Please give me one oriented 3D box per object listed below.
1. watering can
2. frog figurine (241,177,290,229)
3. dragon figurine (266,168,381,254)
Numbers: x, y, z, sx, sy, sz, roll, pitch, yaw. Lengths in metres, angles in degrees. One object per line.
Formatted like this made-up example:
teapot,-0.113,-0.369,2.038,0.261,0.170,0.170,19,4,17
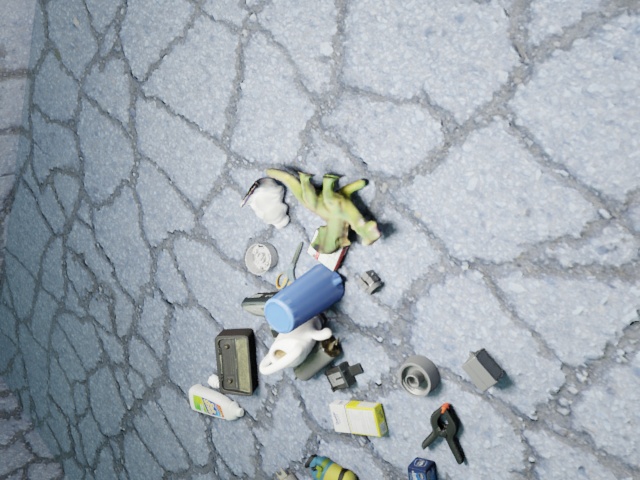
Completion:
watering can,-0.051,0.296,1.557,0.342,0.229,0.103,-36,99,34
frog figurine,-0.155,-0.118,1.635,0.158,0.125,0.135,32,116,-14
dragon figurine,0.005,-0.075,1.483,0.411,0.123,0.240,12,104,35
